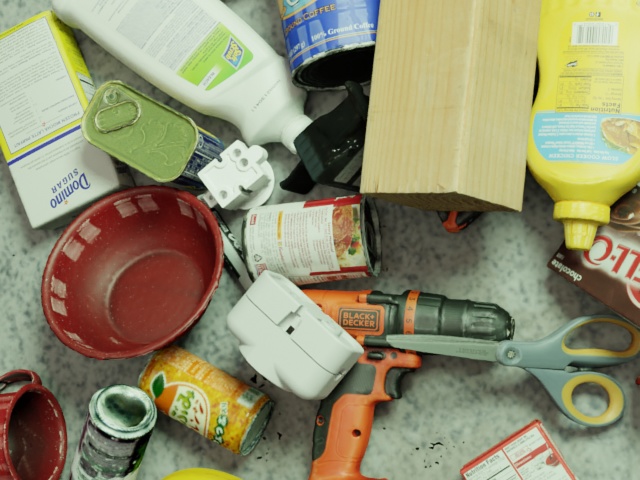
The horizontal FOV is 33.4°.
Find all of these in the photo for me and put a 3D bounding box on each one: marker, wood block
[{"bbox_3d":[-0.073,0.014,0.909,0.020,0.020,0.121,-36,78,9],"label":"marker"},{"bbox_3d":[0.099,-0.129,0.789,0.091,0.090,0.206,3,84,41],"label":"wood block"}]

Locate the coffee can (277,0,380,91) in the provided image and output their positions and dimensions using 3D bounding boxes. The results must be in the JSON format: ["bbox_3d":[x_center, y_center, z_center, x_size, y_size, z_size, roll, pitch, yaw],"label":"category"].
[{"bbox_3d":[0.014,-0.204,0.862,0.103,0.102,0.140,-13,81,13],"label":"coffee can"}]

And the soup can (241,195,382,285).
[{"bbox_3d":[-0.006,0.001,0.868,0.102,0.068,0.068,-6,83,14],"label":"soup can"}]

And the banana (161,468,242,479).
[{"bbox_3d":[-0.060,0.235,0.879,0.198,0.037,0.070,20,106,16],"label":"banana"}]

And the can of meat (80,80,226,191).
[{"bbox_3d":[-0.137,-0.085,0.901,0.102,0.084,0.057,29,92,15],"label":"can of meat"}]

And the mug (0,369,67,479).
[{"bbox_3d":[-0.275,0.164,0.919,0.082,0.093,0.117,-9,52,18],"label":"mug"}]

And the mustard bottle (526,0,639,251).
[{"bbox_3d":[0.202,-0.088,0.796,0.096,0.058,0.191,5,84,19],"label":"mustard bottle"}]

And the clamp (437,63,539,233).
[{"bbox_3d":[0.122,-0.112,0.862,0.165,0.036,0.210,21,87,16],"label":"clamp"}]

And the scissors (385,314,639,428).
[{"bbox_3d":[0.152,0.104,0.808,0.201,0.016,0.096,-8,95,-9],"label":"scissors"}]

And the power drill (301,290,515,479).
[{"bbox_3d":[0.058,0.132,0.847,0.185,0.057,0.187,2,83,18],"label":"power drill"}]

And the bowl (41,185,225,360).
[{"bbox_3d":[-0.148,0.035,0.892,0.162,0.055,0.162,-8,59,13],"label":"bowl"}]

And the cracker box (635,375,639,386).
[{"bbox_3d":[0.363,0.102,0.762,0.214,0.072,0.164,37,95,14],"label":"cracker box"}]

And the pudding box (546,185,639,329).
[{"bbox_3d":[0.237,0.013,0.792,0.090,0.039,0.114,-55,37,3],"label":"pudding box"}]

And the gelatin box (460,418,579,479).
[{"bbox_3d":[0.163,0.195,0.827,0.073,0.030,0.089,-36,77,10],"label":"gelatin box"}]

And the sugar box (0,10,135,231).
[{"bbox_3d":[-0.240,-0.106,0.951,0.093,0.048,0.176,-24,83,11],"label":"sugar box"}]

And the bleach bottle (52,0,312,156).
[{"bbox_3d":[-0.107,-0.155,0.913,0.251,0.068,0.102,41,96,12],"label":"bleach bottle"}]
